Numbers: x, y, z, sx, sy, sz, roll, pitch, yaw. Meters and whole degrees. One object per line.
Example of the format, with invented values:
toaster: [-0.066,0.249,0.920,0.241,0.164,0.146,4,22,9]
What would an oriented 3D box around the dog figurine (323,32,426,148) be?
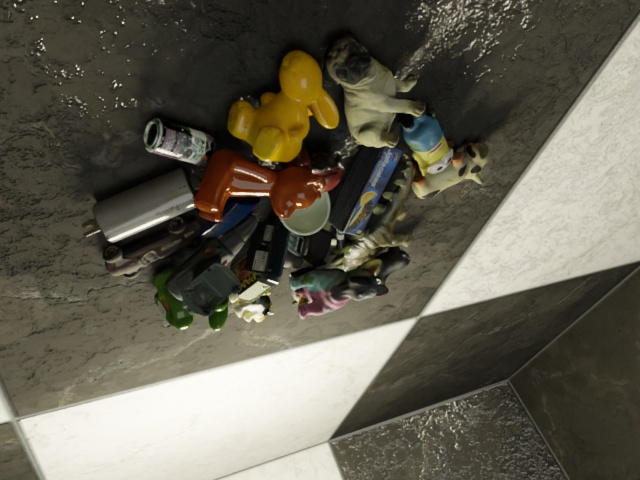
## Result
dog figurine: [0.060,-0.248,0.926,0.190,0.121,0.172,18,126,-31]

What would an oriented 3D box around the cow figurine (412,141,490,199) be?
cow figurine: [0.299,-0.158,1.223,0.195,0.086,0.127,-29,142,1]

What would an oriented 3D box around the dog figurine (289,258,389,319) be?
dog figurine: [0.044,0.106,1.259,0.219,0.108,0.191,-13,-175,0]

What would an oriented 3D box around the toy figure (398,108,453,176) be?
toy figure: [0.215,-0.208,1.095,0.082,0.089,0.180,-24,142,21]

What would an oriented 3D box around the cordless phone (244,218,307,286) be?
cordless phone: [-0.082,0.037,1.198,0.089,0.146,0.184,6,168,22]

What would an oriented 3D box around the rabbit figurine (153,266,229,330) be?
rabbit figurine: [-0.261,0.117,1.190,0.170,0.159,0.121,-24,142,-32]

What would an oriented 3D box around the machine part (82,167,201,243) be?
machine part: [-0.301,-0.062,0.942,0.243,0.079,0.079,-23,148,-4]

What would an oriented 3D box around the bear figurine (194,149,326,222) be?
bear figurine: [-0.097,-0.076,0.907,0.196,0.132,0.120,19,169,-6]

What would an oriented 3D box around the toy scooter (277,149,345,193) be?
toy scooter: [-0.022,-0.131,1.004,0.184,0.075,0.135,-12,169,-30]

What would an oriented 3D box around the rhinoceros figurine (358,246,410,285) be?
rhinoceros figurine: [0.154,0.086,1.452,0.190,0.112,0.073,-34,150,-2]

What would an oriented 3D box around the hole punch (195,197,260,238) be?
hole punch: [-0.180,-0.059,1.028,0.142,0.092,0.115,-41,149,17]

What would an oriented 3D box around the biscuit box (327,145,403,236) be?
biscuit box: [0.090,-0.110,1.099,0.059,0.063,0.202,11,110,-45]

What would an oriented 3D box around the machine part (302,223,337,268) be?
machine part: [-0.003,-0.004,1.220,0.039,0.084,0.138,-41,147,-56]

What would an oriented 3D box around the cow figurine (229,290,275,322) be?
cow figurine: [-0.159,0.159,1.373,0.098,0.068,0.167,-28,157,4]

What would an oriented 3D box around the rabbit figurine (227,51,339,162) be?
rabbit figurine: [-0.042,-0.216,0.874,0.162,0.122,0.173,3,120,-42]

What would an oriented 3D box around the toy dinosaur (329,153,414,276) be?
toy dinosaur: [0.122,-0.026,1.271,0.198,0.105,0.471,0,139,-33]

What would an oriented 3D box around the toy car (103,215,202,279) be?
toy car: [-0.329,0.018,1.069,0.202,0.053,0.089,-23,146,-3]

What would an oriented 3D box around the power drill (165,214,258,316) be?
power drill: [-0.205,0.047,1.051,0.232,0.207,0.086,-39,117,2]

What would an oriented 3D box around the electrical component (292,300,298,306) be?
electrical component: [-0.021,0.174,1.524,0.102,0.045,0.078,-30,120,3]
